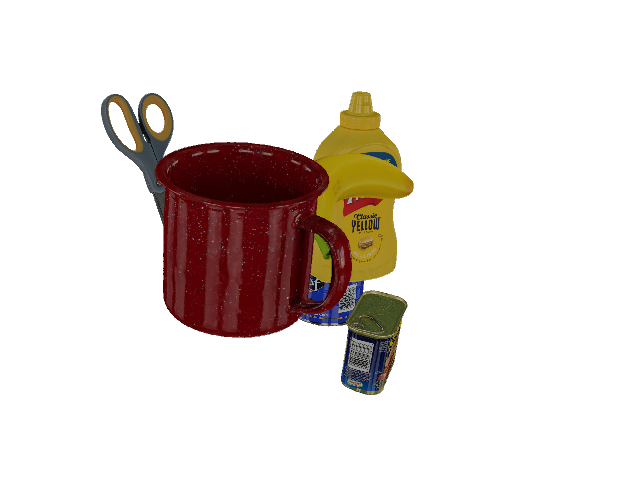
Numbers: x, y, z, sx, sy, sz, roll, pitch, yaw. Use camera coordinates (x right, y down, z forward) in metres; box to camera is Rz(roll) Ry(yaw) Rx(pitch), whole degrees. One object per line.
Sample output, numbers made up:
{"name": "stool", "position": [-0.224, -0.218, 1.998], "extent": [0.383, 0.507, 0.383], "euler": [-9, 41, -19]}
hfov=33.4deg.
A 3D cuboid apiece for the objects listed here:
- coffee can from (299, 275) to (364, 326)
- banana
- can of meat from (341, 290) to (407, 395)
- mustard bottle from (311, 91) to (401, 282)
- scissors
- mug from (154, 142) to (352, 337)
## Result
{"name": "coffee can", "position": [0.012, 0.033, 1.476], "extent": [0.103, 0.140, 0.103], "euler": [3, 24, -2]}
{"name": "banana", "position": [0.019, -0.038, 0.861], "extent": [0.037, 0.069, 0.197], "euler": [-34, 2, 30]}
{"name": "can of meat", "position": [0.061, 0.120, 1.255], "extent": [0.057, 0.084, 0.102], "euler": [14, 26, 11]}
{"name": "mustard bottle", "position": [0.036, -0.056, 1.089], "extent": [0.096, 0.192, 0.058], "euler": [-6, 20, -26]}
{"name": "scissors", "position": [-0.173, -0.077, 1.183], "extent": [0.016, 0.201, 0.096], "euler": [-15, 20, 46]}
{"name": "mug", "position": [-0.034, 0.003, 0.578], "extent": [0.117, 0.081, 0.093], "euler": [18, 28, 26]}
